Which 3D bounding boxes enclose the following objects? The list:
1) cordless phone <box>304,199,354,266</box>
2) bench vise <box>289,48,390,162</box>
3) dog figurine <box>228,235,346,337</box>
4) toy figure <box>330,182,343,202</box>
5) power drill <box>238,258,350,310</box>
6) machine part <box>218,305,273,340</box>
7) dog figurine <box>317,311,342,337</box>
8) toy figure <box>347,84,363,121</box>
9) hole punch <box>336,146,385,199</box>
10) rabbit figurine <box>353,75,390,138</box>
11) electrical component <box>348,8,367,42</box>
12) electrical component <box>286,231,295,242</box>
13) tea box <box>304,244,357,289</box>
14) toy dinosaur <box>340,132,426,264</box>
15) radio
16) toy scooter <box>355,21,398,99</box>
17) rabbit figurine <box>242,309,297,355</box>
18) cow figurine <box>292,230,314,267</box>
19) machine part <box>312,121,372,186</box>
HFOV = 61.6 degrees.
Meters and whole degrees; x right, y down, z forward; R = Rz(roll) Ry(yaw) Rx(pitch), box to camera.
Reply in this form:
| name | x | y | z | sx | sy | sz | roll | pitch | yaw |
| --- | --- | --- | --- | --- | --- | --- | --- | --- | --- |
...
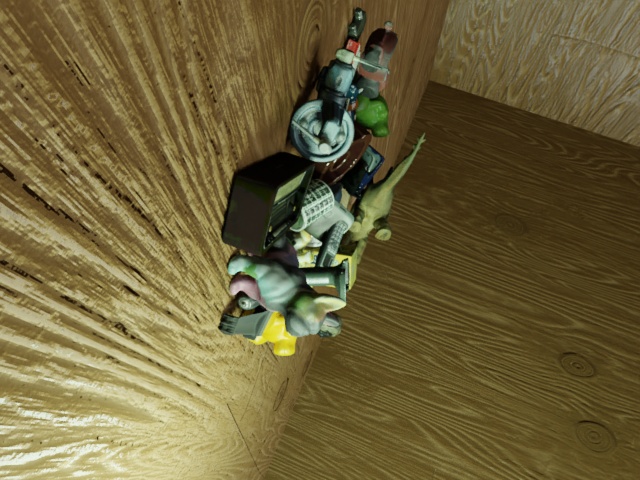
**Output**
| name | x | y | z | sx | sy | sz | roll | pitch | yaw |
| --- | --- | --- | --- | --- | --- | --- | --- | --- | --- |
| cordless phone | -0.002 | -0.004 | 1.237 | 0.146 | 0.089 | 0.184 | 36 | 66 | -52 |
| bench vise | 0.019 | -0.227 | 0.973 | 0.223 | 0.129 | 0.241 | -56 | -165 | 25 |
| dog figurine | -0.050 | 0.077 | 0.992 | 0.108 | 0.219 | 0.191 | 106 | 11 | -49 |
| toy figure | 0.009 | -0.095 | 1.380 | 0.089 | 0.082 | 0.180 | -30 | 166 | -16 |
| power drill | -0.043 | 0.090 | 1.121 | 0.232 | 0.207 | 0.085 | -61 | 144 | -69 |
| machine part | -0.144 | 0.166 | 1.069 | 0.084 | 0.039 | 0.138 | -56 | 153 | 10 |
| dog figurine | -0.022 | 0.179 | 1.470 | 0.172 | 0.191 | 0.121 | 89 | 24 | -63 |
| toy figure | 0.056 | -0.307 | 1.257 | 0.064 | 0.058 | 0.154 | -45 | 160 | -32 |
| hole punch | 0.085 | -0.190 | 1.342 | 0.092 | 0.142 | 0.115 | -37 | 164 | -41 |
| rabbit figurine | 0.117 | -0.346 | 1.372 | 0.170 | 0.121 | 0.159 | 2 | 105 | -65 |
| electrical component | 0.081 | -0.462 | 1.171 | 0.094 | 0.021 | 0.063 | 31 | 80 | -82 |
| electrical component | -0.089 | 0.001 | 1.155 | 0.078 | 0.045 | 0.102 | -41 | -177 | 30 |
| tea box | 0.007 | 0.060 | 1.386 | 0.068 | 0.170 | 0.098 | -52 | 145 | -59 |
| toy dinosaur | 0.135 | -0.086 | 1.388 | 0.471 | 0.105 | 0.198 | -47 | -158 | 50 |
| radio | -0.083 | -0.068 | 0.925 | 0.229 | 0.073 | 0.131 | -47 | 156 | -66 |
| toy scooter | 0.132 | -0.416 | 1.230 | 0.184 | 0.075 | 0.135 | 86 | 25 | -78 |
| rabbit figurine | -0.108 | 0.176 | 1.204 | 0.162 | 0.122 | 0.173 | -59 | 150 | 4 |
| cow figurine | -0.063 | 0.044 | 1.291 | 0.068 | 0.098 | 0.167 | 48 | 44 | -76 |
| machine part | 0.035 | -0.187 | 1.198 | 0.179 | 0.056 | 0.179 | -40 | 169 | -9 |
